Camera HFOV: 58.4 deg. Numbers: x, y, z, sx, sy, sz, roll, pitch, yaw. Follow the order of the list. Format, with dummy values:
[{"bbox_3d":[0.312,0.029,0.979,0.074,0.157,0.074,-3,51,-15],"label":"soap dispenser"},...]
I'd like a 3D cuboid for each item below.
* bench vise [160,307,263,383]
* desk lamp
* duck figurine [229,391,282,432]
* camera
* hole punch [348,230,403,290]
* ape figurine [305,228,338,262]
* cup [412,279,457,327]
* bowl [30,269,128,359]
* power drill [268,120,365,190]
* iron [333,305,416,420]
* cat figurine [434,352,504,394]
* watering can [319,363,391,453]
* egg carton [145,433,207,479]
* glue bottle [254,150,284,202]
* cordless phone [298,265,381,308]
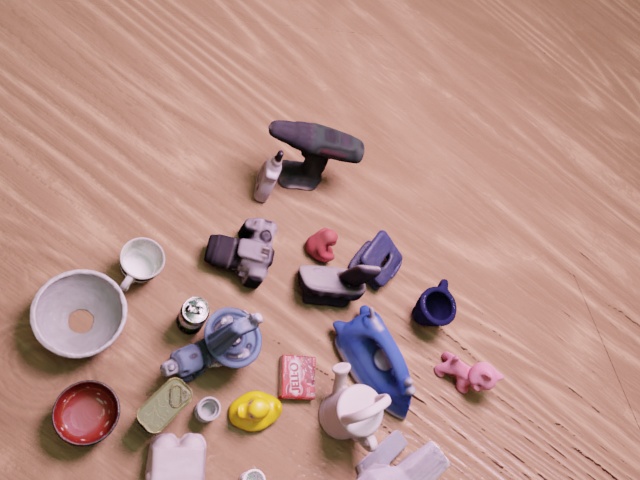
[{"bbox_3d":[-0.184,0.204,1.070,0.121,0.219,0.208,46,61,2],"label":"bench vise"},{"bbox_3d":[0.146,0.456,1.097,0.204,0.213,0.118,-34,84,-28],"label":"desk lamp"},{"bbox_3d":[-0.120,0.332,1.119,0.105,0.086,0.077,0,69,-20],"label":"duck figurine"},{"bbox_3d":[-0.168,0.015,1.219,0.137,0.100,0.143,15,65,-14],"label":"camera"},{"bbox_3d":[0.139,0.046,1.327,0.101,0.091,0.109,39,61,-2],"label":"hole punch"},{"bbox_3d":[0.012,0.005,1.295,0.076,0.092,0.078,17,65,-13],"label":"ape figurine"},{"bbox_3d":[0.258,0.151,1.327,0.092,0.094,0.118,26,63,-9],"label":"cup"},{"bbox_3d":[-0.450,0.144,1.077,0.168,0.074,0.167,7,67,-18],"label":"bowl"},{"bbox_3d":[-0.026,-0.192,1.293,0.230,0.208,0.075,3,68,-19],"label":"power drill"},{"bbox_3d":[0.140,0.259,1.214,0.119,0.141,0.258,-27,81,-27],"label":"iron"},{"bbox_3d":[0.341,0.297,1.288,0.128,0.117,0.067,34,62,-5],"label":"cat figurine"},{"bbox_3d":[0.069,0.331,1.129,0.173,0.193,0.101,45,62,1],"label":"watering can"},{"bbox_3d":[-0.262,0.429,1.037,0.107,0.069,0.150,5,68,-18],"label":"egg carton"},{"bbox_3d":[-0.108,-0.151,1.266,0.037,0.173,0.078,13,65,-15],"label":"glue bottle"},{"bbox_3d":[0.040,0.076,1.225,0.148,0.184,0.094,4,68,-19],"label":"cordless phone"}]
